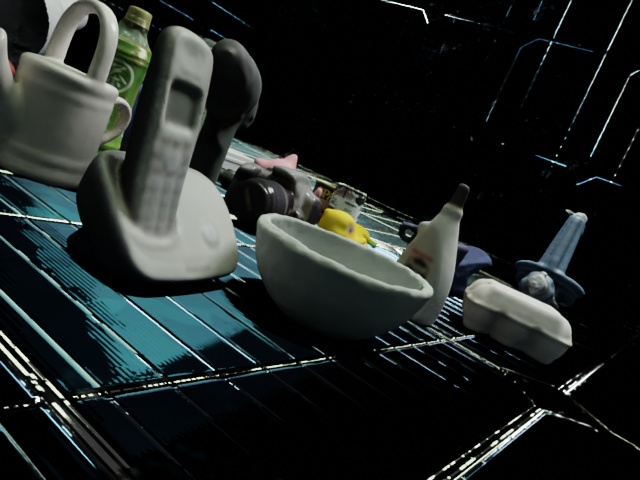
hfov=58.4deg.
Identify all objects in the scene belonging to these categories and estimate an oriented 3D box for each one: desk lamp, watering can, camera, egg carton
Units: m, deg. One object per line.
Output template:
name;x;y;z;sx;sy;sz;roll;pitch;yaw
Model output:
desk lamp;-0.416;-0.272;0.827;0.118;0.213;0.203;23;9;-2
watering can;-0.272;-0.162;0.603;0.100;0.194;0.173;25;9;10
camera;-0.081;-0.067;0.844;0.142;0.101;0.137;27;9;21
egg carton;0.269;0.110;0.795;0.150;0.069;0.107;25;9;8

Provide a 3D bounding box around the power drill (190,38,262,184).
power drill;-0.125;-0.116;0.667;0.076;0.208;0.229;22;9;-7

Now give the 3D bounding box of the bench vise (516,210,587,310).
bench vise;0.396;0.055;0.954;0.121;0.220;0.208;25;9;9

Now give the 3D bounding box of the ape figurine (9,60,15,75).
ape figurine;-0.427;-0.196;0.745;0.076;0.092;0.078;25;9;12

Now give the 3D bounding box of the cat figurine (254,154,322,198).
cat figurine;-0.057;-0.085;0.960;0.127;0.118;0.067;25;9;14

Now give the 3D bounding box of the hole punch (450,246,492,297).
hole punch;0.238;0.046;1.028;0.101;0.091;0.108;21;9;-17

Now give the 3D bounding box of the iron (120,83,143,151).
iron;-0.375;-0.247;1.029;0.119;0.141;0.257;16;11;-39

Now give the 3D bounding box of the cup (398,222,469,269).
cup;0.169;0.030;0.930;0.117;0.095;0.092;26;9;18

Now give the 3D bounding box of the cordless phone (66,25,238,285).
cordless phone;-0.104;-0.059;0.452;0.094;0.185;0.148;26;9;19

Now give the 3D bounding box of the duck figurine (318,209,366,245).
duck figurine;0.006;0.002;0.699;0.104;0.086;0.077;23;9;-5

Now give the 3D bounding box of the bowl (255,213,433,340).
bowl;0.010;0.042;0.510;0.167;0.075;0.167;23;9;-3

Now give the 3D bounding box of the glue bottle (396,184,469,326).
glue bottle;0.138;0.012;0.694;0.037;0.173;0.077;14;13;-48
